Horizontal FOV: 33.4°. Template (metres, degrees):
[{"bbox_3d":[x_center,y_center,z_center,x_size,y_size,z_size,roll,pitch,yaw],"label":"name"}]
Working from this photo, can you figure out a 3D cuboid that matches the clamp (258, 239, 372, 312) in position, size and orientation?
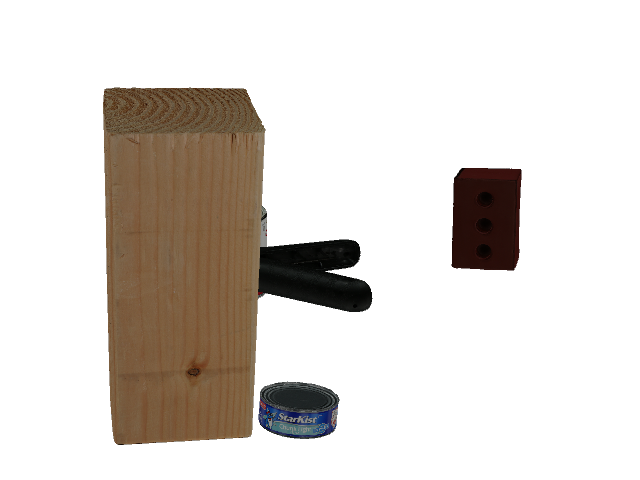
[{"bbox_3d":[-0.058,0.025,0.863,0.210,0.036,0.164,1,11,-8],"label":"clamp"}]

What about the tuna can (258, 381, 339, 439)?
[{"bbox_3d":[-0.024,0.182,1.147,0.086,0.034,0.086,5,12,-1],"label":"tuna can"}]

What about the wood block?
[{"bbox_3d":[-0.088,0.016,0.669,0.090,0.206,0.090,-1,25,-12],"label":"wood block"}]

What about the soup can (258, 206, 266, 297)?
[{"bbox_3d":[-0.096,0.012,1.255,0.068,0.102,0.068,1,25,-1],"label":"soup can"}]

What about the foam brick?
[{"bbox_3d":[0.138,-0.018,0.883,0.053,0.078,0.051,2,16,14],"label":"foam brick"}]
